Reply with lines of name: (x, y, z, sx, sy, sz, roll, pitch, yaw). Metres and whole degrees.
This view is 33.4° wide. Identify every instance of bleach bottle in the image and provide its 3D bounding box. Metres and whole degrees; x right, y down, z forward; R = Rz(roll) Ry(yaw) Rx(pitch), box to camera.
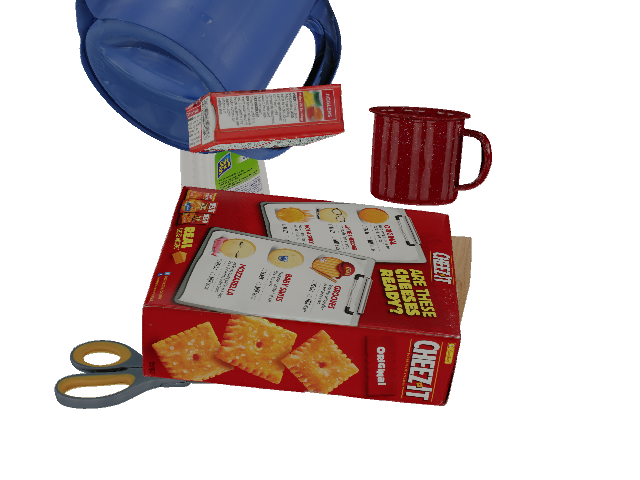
bleach bottle: (-0.091, -0.063, 1.055, 0.068, 0.251, 0.102, 26, 42, 33)

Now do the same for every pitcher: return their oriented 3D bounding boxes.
pitcher: (-0.057, -0.187, 0.815, 0.145, 0.242, 0.149, 16, -31, 26)

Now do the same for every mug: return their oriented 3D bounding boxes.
mug: (0.099, -0.077, 0.976, 0.117, 0.081, 0.093, 8, 13, 21)

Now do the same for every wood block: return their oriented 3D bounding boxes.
wood block: (0.175, 0.069, 1.622, 0.091, 0.090, 0.206, 4, 22, 12)

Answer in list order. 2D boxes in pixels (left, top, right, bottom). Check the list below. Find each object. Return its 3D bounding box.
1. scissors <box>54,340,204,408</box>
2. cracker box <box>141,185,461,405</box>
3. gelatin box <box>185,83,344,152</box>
scissors: (-0.138, 0.112, 0.960, 0.201, 0.016, 0.096, -8, 32, -18)
cracker box: (-0.011, 0.038, 0.786, 0.213, 0.072, 0.164, 6, 33, 0)
gelatin box: (-0.034, -0.069, 0.607, 0.073, 0.030, 0.089, -6, 3, -15)
